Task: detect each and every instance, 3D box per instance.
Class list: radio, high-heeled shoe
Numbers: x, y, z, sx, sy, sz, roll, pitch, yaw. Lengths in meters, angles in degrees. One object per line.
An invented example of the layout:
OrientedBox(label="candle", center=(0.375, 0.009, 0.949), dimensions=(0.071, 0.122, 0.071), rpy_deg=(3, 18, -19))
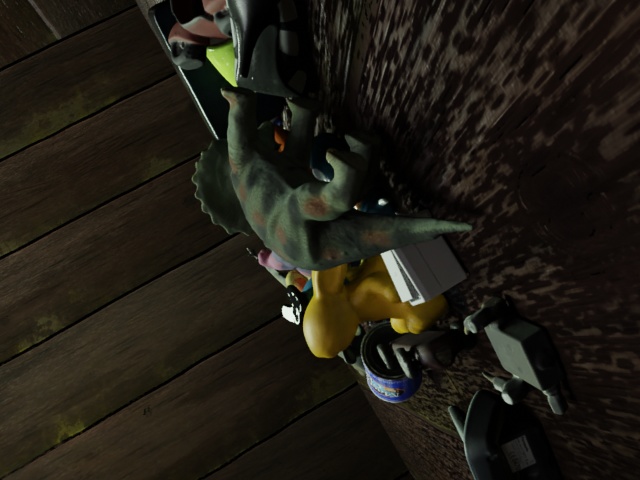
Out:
OrientedBox(label="radio", center=(-0.157, -0.279, 0.853), dimensions=(0.073, 0.131, 0.229), rpy_deg=(49, 167, 56))
OrientedBox(label="high-heeled shoe", center=(-0.051, -0.244, 0.618), dimensions=(0.249, 0.086, 0.145), rpy_deg=(-48, -31, -78))

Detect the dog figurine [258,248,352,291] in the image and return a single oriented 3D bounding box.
OrientedBox(label="dog figurine", center=(-0.002, -0.002, 0.799), dimensions=(0.191, 0.108, 0.219), rpy_deg=(37, 153, -7))

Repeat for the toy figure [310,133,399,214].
OrientedBox(label="toy figure", center=(0.039, -0.068, 0.662), dimensions=(0.064, 0.058, 0.155), rpy_deg=(4, -137, -51))

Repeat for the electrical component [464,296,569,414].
OrientedBox(label="electrical component", center=(0.170, 0.102, 0.476), dimensions=(0.102, 0.045, 0.078), rpy_deg=(63, 173, -18))

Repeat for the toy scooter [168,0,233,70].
OrientedBox(label="toy scooter", center=(-0.135, -0.306, 0.672), dimensions=(0.184, 0.075, 0.135), rpy_deg=(-12, 85, 40))

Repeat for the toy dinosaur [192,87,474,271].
OrientedBox(label="toy dinosaur", center=(-0.024, -0.042, 0.587), dimensions=(0.405, 0.131, 0.192), rpy_deg=(46, 134, 43))

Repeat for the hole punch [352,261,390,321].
OrientedBox(label="hole punch", center=(0.074, 0.089, 0.957), dimensions=(0.142, 0.092, 0.116), rpy_deg=(65, -161, -48))

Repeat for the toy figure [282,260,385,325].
OrientedBox(label="toy figure", center=(0.039, 0.086, 0.772), dimensions=(0.089, 0.180, 0.082), rpy_deg=(63, 144, 25))

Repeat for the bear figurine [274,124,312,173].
OrientedBox(label="bear figurine", center=(-0.060, -0.110, 0.879), dimensions=(0.120, 0.132, 0.196), rpy_deg=(65, 177, -32))

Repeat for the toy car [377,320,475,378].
OrientedBox(label="toy car", center=(0.132, 0.143, 0.698), dimensions=(0.053, 0.089, 0.202), rpy_deg=(62, 171, 7))

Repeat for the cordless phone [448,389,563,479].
OrientedBox(label="cordless phone", center=(0.198, 0.235, 0.661), dimensions=(0.146, 0.089, 0.184), rpy_deg=(63, 176, -19))

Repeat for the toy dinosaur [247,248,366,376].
OrientedBox(label="toy dinosaur", center=(0.023, 0.178, 1.189), dimensions=(0.472, 0.105, 0.198), rpy_deg=(37, 171, 13))

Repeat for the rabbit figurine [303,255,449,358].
OrientedBox(label="rabbit figurine", center=(0.050, 0.074, 0.674), dimensions=(0.162, 0.173, 0.122), rpy_deg=(57, 177, -6))
